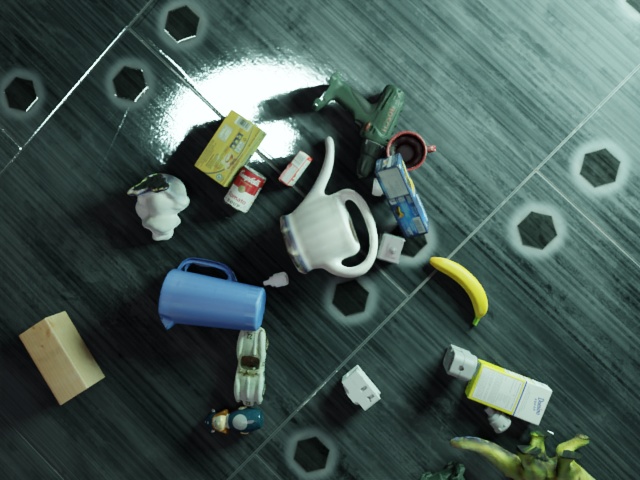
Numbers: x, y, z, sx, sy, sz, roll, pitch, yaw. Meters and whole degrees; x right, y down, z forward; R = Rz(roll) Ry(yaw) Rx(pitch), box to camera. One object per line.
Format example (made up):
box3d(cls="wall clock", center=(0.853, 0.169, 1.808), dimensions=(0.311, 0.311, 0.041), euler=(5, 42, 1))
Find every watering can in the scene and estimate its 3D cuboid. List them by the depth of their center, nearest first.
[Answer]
box3d(cls="watering can", center=(0.004, -0.063, 1.250), dimensions=(0.224, 0.103, 0.351), euler=(-23, 76, 7))

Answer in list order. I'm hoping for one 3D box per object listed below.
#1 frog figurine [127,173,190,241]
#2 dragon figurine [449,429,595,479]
box3d(cls="frog figurine", center=(-0.394, -0.083, 1.301), dimensions=(0.137, 0.125, 0.156), euler=(-16, 127, -1))
box3d(cls="dragon figurine", center=(0.517, 0.578, 1.211), dimensions=(0.410, 0.123, 0.241), euler=(-1, 100, 13))
